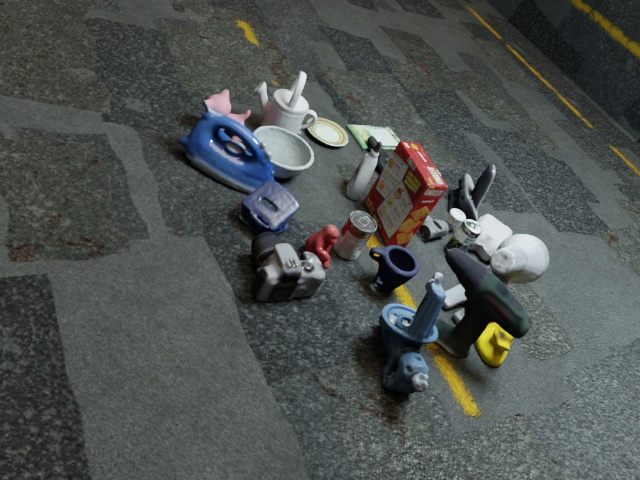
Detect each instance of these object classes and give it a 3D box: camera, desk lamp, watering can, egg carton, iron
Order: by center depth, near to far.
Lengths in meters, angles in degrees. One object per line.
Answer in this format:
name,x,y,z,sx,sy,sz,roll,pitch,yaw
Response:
camera,-0.075,0.043,1.175,0.144,0.100,0.136,-2,49,-33
iron,-0.193,-0.212,1.342,0.258,0.141,0.119,31,39,1
desk lamp,0.415,0.087,1.343,0.204,0.213,0.117,-17,58,-42
watering can,-0.089,-0.360,1.522,0.173,0.194,0.100,4,46,-28
egg carton,0.469,-0.007,1.591,0.107,0.069,0.151,38,40,9

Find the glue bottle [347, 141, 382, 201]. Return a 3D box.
glue bottle,0.119,-0.187,1.483,0.037,0.173,0.078,19,40,-13

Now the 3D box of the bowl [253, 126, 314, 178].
bowl,-0.103,-0.209,1.447,0.168,0.074,0.167,17,41,-15

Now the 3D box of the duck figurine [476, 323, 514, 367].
duck figurine,0.404,0.222,1.294,0.077,0.086,0.104,24,39,-8

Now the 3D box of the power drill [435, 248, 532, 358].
power drill,0.319,0.149,1.222,0.229,0.208,0.076,36,39,7

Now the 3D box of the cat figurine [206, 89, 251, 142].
cat figurine,-0.239,-0.321,1.448,0.128,0.117,0.067,11,43,-22

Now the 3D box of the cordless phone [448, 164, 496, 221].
cordless phone,0.454,-0.156,1.649,0.094,0.185,0.147,22,40,-9

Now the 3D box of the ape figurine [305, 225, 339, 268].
ape figurine,0.012,0.005,1.277,0.076,0.092,0.078,38,40,9

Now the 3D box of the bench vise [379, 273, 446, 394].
bench vise,0.197,0.181,1.103,0.122,0.219,0.207,1,47,-31

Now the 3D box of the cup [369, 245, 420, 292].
cup,0.152,0.068,1.294,0.118,0.095,0.092,24,39,-7

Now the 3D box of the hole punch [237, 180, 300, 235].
hole punch,-0.113,-0.066,1.275,0.108,0.091,0.101,41,40,13
